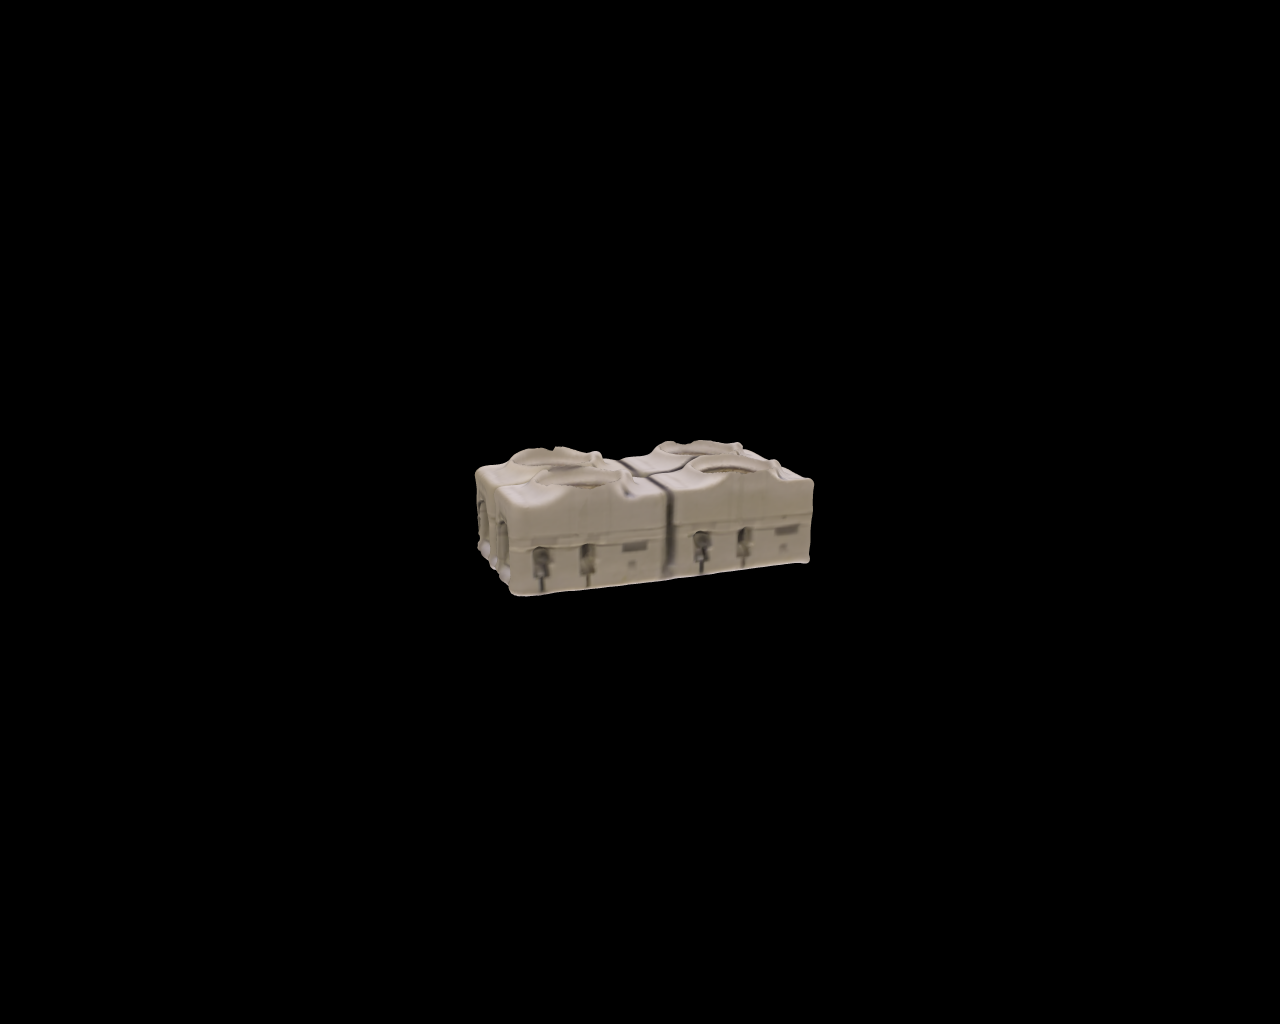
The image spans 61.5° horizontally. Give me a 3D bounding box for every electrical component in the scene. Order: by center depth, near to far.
[{"bbox_3d":[0.001,-0.003,0.650,0.186,0.060,0.105,-5,16,-18],"label":"electrical component"}]
